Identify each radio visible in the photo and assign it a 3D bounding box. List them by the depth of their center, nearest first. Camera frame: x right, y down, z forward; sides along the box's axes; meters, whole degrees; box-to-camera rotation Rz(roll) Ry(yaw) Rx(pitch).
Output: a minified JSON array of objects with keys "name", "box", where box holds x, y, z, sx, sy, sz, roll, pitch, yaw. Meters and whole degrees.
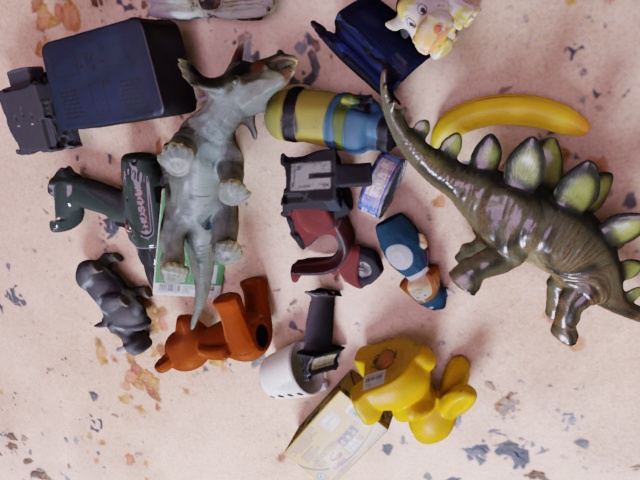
[{"name":"radio","box":[-0.295,-0.234,0.778,0.230,0.073,0.131,0,106,29]}]

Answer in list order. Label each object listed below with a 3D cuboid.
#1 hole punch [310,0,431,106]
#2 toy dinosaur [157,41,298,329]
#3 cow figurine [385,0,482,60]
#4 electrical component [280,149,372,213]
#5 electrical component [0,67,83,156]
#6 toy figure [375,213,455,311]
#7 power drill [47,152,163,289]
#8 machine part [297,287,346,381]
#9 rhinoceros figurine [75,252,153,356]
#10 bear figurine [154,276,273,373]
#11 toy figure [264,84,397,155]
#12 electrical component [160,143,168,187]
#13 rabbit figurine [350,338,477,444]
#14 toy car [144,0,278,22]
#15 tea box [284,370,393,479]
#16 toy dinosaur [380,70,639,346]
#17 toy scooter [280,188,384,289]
[{"name":"hole punch","box":[0.072,-0.234,0.652,0.142,0.116,0.092,45,108,0]},{"name":"toy dinosaur","box":[-0.153,-0.074,0.716,0.131,0.192,0.404,13,131,-15]},{"name":"cow figurine","box":[0.118,-0.255,0.595,0.098,0.167,0.068,41,120,1]},{"name":"electrical component","box":[0.009,-0.077,0.689,0.119,0.047,0.075,-6,77,10]},{"name":"electrical component","box":[-0.450,-0.205,0.857,0.115,0.058,0.134,0,109,32]},{"name":"toy figure","box":[0.130,0.038,0.749,0.154,0.058,0.064,60,153,-8]},{"name":"power drill","box":[-0.335,-0.032,0.874,0.208,0.086,0.231,12,111,20]},{"name":"machine part","box":[0.004,0.140,0.820,0.039,0.084,0.138,13,104,49]},{"name":"rhinoceros figurine","box":[-0.355,0.113,0.930,0.112,0.073,0.190,-32,95,24]},{"name":"bear figurine","box":[-0.176,0.140,0.857,0.196,0.120,0.131,-8,101,27]},{"name":"toy figure","box":[0.012,-0.157,0.699,0.180,0.089,0.082,19,108,24]},{"name":"electrical component","box":[-0.215,-0.127,0.809,0.021,0.063,0.094,23,112,12]},{"name":"rabbit figurine","box":[0.147,0.224,0.788,0.162,0.122,0.173,-28,111,15]},{"name":"toy car","box":[-0.153,-0.335,0.724,0.202,0.056,0.073,7,109,16]},{"name":"tea box","box":[0.031,0.303,0.860,0.098,0.068,0.169,40,116,4]},{"name":"toy dinosaur","box":[0.242,-0.022,0.642,0.471,0.105,0.198,28,113,-9]},{"name":"toy scooter","box":[-0.002,-0.002,0.770,0.135,0.075,0.183,-21,103,21]}]
